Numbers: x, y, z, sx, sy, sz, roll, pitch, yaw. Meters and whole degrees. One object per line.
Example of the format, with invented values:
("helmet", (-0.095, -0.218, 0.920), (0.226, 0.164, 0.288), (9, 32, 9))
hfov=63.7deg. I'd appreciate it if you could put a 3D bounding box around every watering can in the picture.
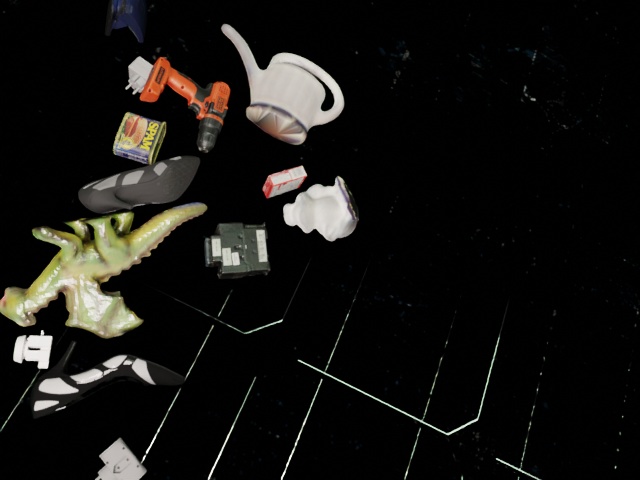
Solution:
("watering can", (-0.111, -0.366, 1.236), (0.347, 0.102, 0.228), (25, 66, -9))

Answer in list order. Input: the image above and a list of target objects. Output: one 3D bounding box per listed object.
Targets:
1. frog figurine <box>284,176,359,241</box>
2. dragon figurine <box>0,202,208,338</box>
("frog figurine", (0.004, -0.059, 1.181), (0.159, 0.123, 0.138), (-23, 88, 13))
("dragon figurine", (-0.410, 0.066, 1.009), (0.412, 0.122, 0.242), (-10, 92, -19))
